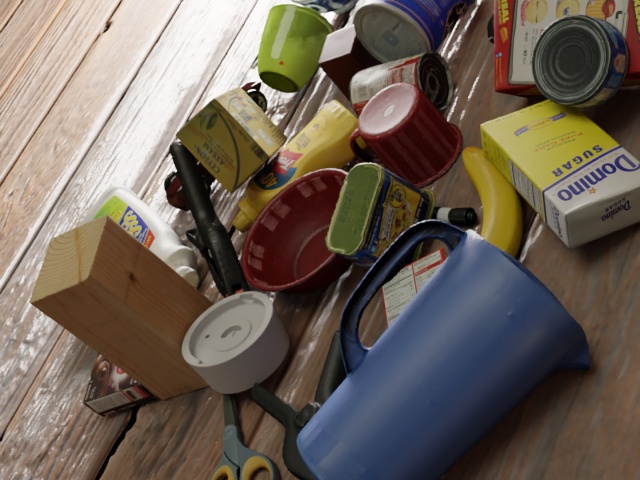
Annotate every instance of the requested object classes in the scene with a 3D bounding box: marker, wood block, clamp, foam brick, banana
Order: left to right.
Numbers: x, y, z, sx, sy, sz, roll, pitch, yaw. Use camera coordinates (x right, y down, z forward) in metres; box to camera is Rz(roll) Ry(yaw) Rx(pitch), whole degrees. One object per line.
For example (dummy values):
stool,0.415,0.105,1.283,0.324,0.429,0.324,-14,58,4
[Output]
wood block,-0.198,0.077,1.153,0.090,0.206,0.090,-21,42,30
clamp,-0.126,0.005,1.252,0.036,0.164,0.210,-20,56,-13
clamp,0.002,0.164,1.013,0.120,0.039,0.171,-44,40,12
foam brick,0.043,-0.215,1.306,0.051,0.078,0.053,-11,48,36
marker,0.112,-0.026,1.103,0.121,0.020,0.020,3,58,47
banana,0.161,-0.023,1.024,0.070,0.037,0.197,4,48,13

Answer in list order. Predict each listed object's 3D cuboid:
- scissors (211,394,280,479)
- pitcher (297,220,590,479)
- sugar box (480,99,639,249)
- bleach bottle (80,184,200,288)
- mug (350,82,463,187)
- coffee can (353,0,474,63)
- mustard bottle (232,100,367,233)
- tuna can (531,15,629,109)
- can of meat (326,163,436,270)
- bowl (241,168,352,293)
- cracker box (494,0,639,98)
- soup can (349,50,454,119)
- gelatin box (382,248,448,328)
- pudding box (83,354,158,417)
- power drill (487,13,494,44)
scissors,-0.074,0.199,1.073,0.096,0.016,0.201,-20,43,29
pitcher,0.089,0.111,0.895,0.243,0.144,0.149,-47,38,3
sugar box,0.227,-0.068,0.984,0.093,0.048,0.176,-22,34,-7
bleach bottle,-0.221,0.008,1.367,0.102,0.068,0.251,-54,39,-8
mug,0.085,-0.114,1.162,0.117,0.081,0.093,-14,46,36
coffee can,0.119,-0.283,1.260,0.103,0.102,0.140,8,54,48
mustard bottle,-0.029,-0.079,1.261,0.191,0.058,0.096,-43,29,4
tuna can,0.242,-0.167,0.998,0.086,0.033,0.086,1,92,43
can of meat,0.060,-0.018,1.071,0.058,0.083,0.102,7,76,47
bowl,-0.008,0.001,1.165,0.162,0.055,0.162,-26,40,25
cracker box,0.274,-0.233,1.041,0.214,0.071,0.164,-1,89,44
soup can,0.092,-0.173,1.224,0.102,0.068,0.068,-9,49,40
gelatin box,0.099,0.060,1.025,0.073,0.030,0.089,-29,39,22
pudding box,-0.223,0.144,1.254,0.090,0.039,0.113,-22,42,29
power drill,0.283,-0.283,1.150,0.188,0.057,0.184,16,70,50
